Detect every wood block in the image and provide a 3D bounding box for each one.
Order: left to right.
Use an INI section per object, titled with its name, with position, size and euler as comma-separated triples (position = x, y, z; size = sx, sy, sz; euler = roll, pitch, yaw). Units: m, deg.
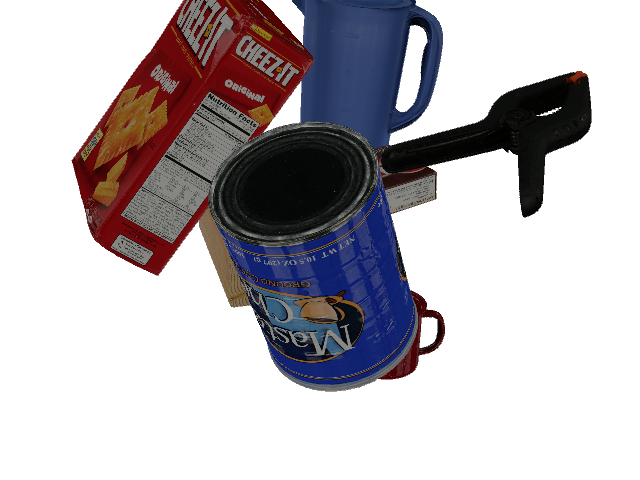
[wood block]
position = -0.090, -0.010, 1.329
size = 0.090, 0.090, 0.206
euler = -6, 29, -15

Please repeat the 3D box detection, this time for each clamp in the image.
[clamp]
position = 0.181, -0.091, 0.943
size = 0.209, 0.036, 0.165
euler = -31, 38, -26

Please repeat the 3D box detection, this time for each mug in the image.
[mug]
position = 0.087, 0.107, 1.239
size = 0.117, 0.081, 0.093
euler = -2, 22, -8

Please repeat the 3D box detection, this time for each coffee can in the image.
[coffee can]
position = -0.001, 0.012, 0.665
size = 0.103, 0.102, 0.140
euler = 0, -43, 18

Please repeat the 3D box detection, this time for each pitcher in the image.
[pitcher]
position = 0.046, -0.185, 1.301
size = 0.144, 0.243, 0.149
euler = -8, 29, -26

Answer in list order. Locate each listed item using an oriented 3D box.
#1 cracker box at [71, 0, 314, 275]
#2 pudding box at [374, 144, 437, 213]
[cracker box]
position = -0.113, -0.103, 0.868
size = 0.072, 0.214, 0.164
euler = 30, 15, -29
[pudding box]
position = 0.054, -0.060, 1.134
size = 0.113, 0.039, 0.090
euler = -20, 32, -24
